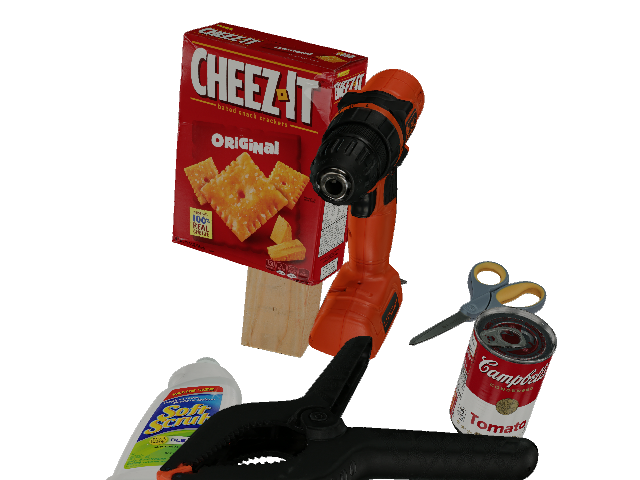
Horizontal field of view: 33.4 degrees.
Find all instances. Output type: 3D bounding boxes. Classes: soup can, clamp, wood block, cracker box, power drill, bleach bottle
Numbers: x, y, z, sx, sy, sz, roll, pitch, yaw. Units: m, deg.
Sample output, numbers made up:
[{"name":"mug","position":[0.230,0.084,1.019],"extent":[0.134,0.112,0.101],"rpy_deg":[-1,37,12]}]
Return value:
[{"name":"soup can","position":[0.150,0.115,0.890],"extent":[0.068,0.102,0.068],"rpy_deg":[7,35,-5]},{"name":"clamp","position":[-0.004,0.111,0.620],"extent":[0.209,0.036,0.165],"rpy_deg":[-9,24,-28]},{"name":"wood block","position":[-0.047,0.041,1.458],"extent":[0.090,0.206,0.090],"rpy_deg":[11,22,10]},{"name":"cracker box","position":[-0.053,-0.081,1.004],"extent":[0.164,0.214,0.072],"rpy_deg":[18,27,24]},{"name":"power drill","position":[0.030,-0.012,0.755],"extent":[0.057,0.188,0.184],"rpy_deg":[13,29,13]},{"name":"bleach bottle","position":[-0.130,0.180,0.994],"extent":[0.102,0.068,0.250],"rpy_deg":[-1,22,2]}]

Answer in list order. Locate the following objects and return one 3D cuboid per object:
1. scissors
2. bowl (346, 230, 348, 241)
[{"name":"scissors","position":[0.155,0.064,1.153],"extent":[0.201,0.016,0.096],"rpy_deg":[-9,40,-29]},{"name":"bowl","position":[-0.004,-0.037,1.232],"extent":[0.162,0.055,0.162],"rpy_deg":[6,26,-3]}]
